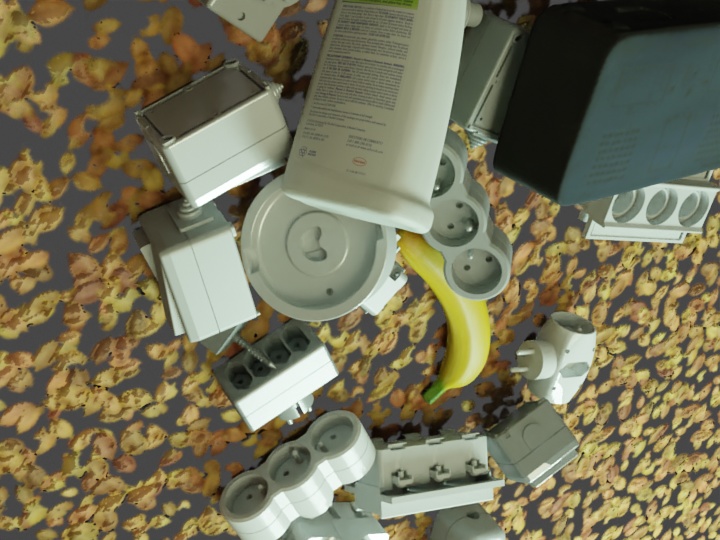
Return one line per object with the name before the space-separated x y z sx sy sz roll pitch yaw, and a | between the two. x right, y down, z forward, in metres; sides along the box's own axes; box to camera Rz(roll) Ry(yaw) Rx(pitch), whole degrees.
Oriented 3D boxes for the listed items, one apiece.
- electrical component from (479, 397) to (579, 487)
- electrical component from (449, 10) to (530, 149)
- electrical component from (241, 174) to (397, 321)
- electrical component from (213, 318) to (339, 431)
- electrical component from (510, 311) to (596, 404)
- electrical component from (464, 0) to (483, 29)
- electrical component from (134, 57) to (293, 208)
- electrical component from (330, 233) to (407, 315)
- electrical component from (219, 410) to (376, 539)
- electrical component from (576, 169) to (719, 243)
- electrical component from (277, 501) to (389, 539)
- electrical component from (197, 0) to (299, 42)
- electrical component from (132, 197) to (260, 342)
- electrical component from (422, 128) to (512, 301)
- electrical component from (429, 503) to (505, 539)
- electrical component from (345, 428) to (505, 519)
electrical component | 0.158 0.163 1.013 0.062 0.061 0.096 -35 176 -9
electrical component | 0.100 -0.138 0.808 0.062 0.061 0.096 14 110 -37
electrical component | -0.025 -0.019 0.778 0.108 0.108 0.060 -57 168 10
electrical component | -0.060 0.094 0.860 0.083 0.047 0.075 -33 130 -11
electrical component | 0.174 0.083 1.003 0.079 0.043 0.077 -1 118 -32
electrical component | 0.058 -0.185 0.765 0.062 0.043 0.043 -1 118 -34
electrical component | -0.089 -0.092 0.716 0.096 0.062 0.061 -31 130 -12
electrical component | 0.000 0.000 0.843 0.081 0.042 0.064 -48 133 2
electrical component | -0.046 0.187 0.923 0.138 0.052 0.073 -35 130 -9
electrical component | 0.245 -0.067 0.942 0.121 0.063 0.078 1 117 -33
electrical component | -0.026 0.247 0.970 0.089 0.056 0.050 6 114 -35
electrical component | -0.055 -0.187 0.670 0.047 0.076 0.083 28 101 -40
electrical component | -0.118 -0.007 0.750 0.061 0.061 0.096 -23 127 -14
electrical component | 0.076 -0.050 0.844 0.052 0.073 0.138 -21 109 19
electrical component | 0.105 0.287 1.075 0.054 0.059 0.095 -2 119 -31
electrical component | 0.058 0.181 0.973 0.121 0.079 0.063 -2 89 -31
